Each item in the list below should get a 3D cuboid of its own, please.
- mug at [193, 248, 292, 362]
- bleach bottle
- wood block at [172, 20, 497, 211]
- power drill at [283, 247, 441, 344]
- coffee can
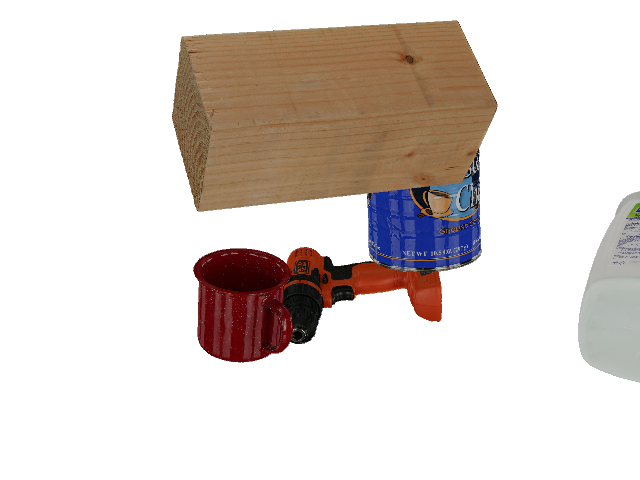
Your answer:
[{"bbox_3d":[-0.069,0.068,1.026,0.117,0.081,0.093,27,33,37],"label":"mug"},{"bbox_3d":[0.237,0.013,0.704,0.103,0.068,0.250,9,22,20],"label":"bleach bottle"},{"bbox_3d":[0.007,-0.091,0.763,0.205,0.091,0.090,-7,-33,-18],"label":"wood block"},{"bbox_3d":[0.045,0.061,1.242,0.187,0.057,0.184,-1,28,2],"label":"power drill"},{"bbox_3d":[0.091,-0.055,0.949,0.103,0.140,0.103,-3,19,1],"label":"coffee can"}]
